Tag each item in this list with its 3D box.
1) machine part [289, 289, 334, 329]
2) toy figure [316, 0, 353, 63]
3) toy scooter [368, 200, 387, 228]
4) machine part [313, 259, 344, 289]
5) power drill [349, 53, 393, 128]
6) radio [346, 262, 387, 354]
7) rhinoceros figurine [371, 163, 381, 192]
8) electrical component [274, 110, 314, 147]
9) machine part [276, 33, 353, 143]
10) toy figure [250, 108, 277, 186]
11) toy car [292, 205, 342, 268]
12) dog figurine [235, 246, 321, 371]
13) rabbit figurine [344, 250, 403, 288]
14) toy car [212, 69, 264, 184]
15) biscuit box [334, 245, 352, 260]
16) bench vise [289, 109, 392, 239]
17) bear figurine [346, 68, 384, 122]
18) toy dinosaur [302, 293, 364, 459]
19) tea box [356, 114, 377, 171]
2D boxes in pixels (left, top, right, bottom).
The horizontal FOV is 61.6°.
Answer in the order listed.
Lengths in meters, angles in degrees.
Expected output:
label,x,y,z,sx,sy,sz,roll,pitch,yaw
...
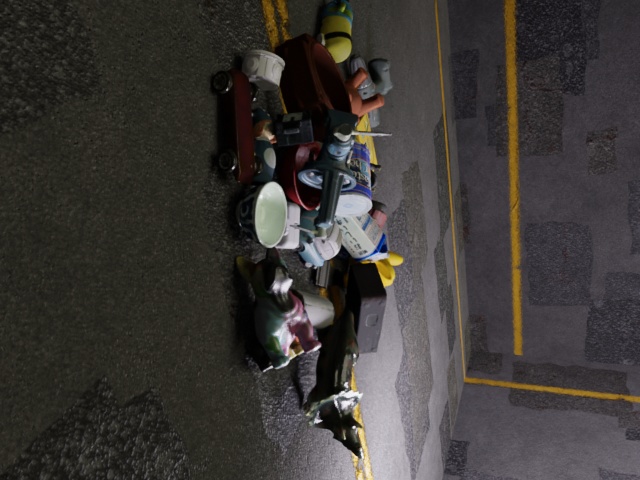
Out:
label,x,y,z,sx,sy,sz,roll,pitch,yaw
machine part,-0.033,0.155,1.187,0.243,0.079,0.079,25,68,-64
toy figure,0.042,-0.520,1.319,0.082,0.089,0.180,42,56,-53
toy scooter,0.131,-0.034,1.520,0.184,0.075,0.135,134,-23,-79
machine part,0.020,0.087,1.352,0.138,0.039,0.084,30,58,-62
power drill,0.150,-0.463,1.579,0.207,0.086,0.231,-65,148,-49
radio,0.114,0.183,1.399,0.131,0.073,0.229,-107,-165,-51
rhinoceros figurine,0.095,-0.171,1.376,0.190,0.112,0.073,-115,-139,-65
electrical component,-0.048,-0.208,1.020,0.119,0.075,0.047,-97,179,-61
machine part,-0.007,-0.322,1.155,0.201,0.087,0.201,5,70,-66
toy figure,-0.112,-0.179,1.027,0.064,0.058,0.154,82,11,-80
toy car,-0.003,-0.004,1.220,0.161,0.103,0.109,62,38,-44
dog figurine,-0.092,0.127,1.020,0.108,0.191,0.219,-17,82,-27
rabbit figurine,0.135,0.065,1.456,0.122,0.163,0.173,-55,146,-36
toy car,-0.147,-0.199,0.948,0.089,0.053,0.202,-2,89,-61
biscuit box,0.075,-0.047,1.421,0.059,0.063,0.203,34,55,-29
bench vise,0.023,-0.123,1.053,0.224,0.129,0.240,157,-55,-67
bear figurine,0.064,-0.352,1.339,0.120,0.132,0.196,58,24,0
toy dinosaur,0.041,0.280,1.232,0.192,0.131,0.405,115,-19,-62
tea box,0.103,-0.258,1.491,0.098,0.068,0.169,-62,146,-46
